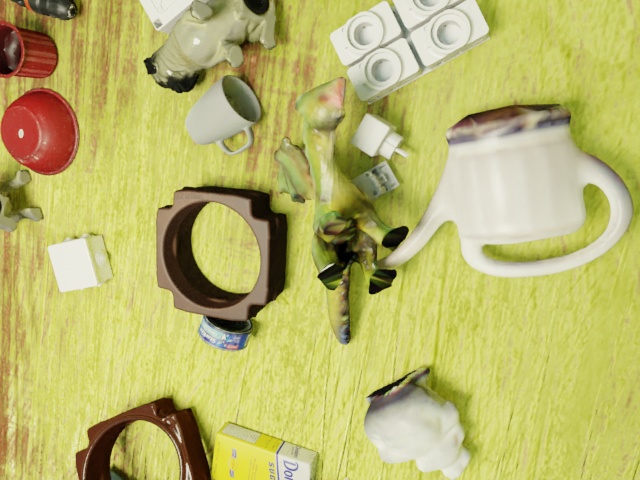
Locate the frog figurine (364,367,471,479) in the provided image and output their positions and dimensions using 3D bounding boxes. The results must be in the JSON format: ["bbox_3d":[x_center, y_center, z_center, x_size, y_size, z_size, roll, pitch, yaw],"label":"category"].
[{"bbox_3d":[0.146,0.285,0.756,0.137,0.122,0.161,-31,77,2],"label":"frog figurine"}]

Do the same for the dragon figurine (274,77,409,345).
[{"bbox_3d":[0.002,-0.037,0.737,0.247,0.123,0.400,59,154,35],"label":"dragon figurine"}]

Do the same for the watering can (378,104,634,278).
[{"bbox_3d":[0.213,-0.056,0.684,0.346,0.105,0.223,-7,96,23],"label":"watering can"}]
